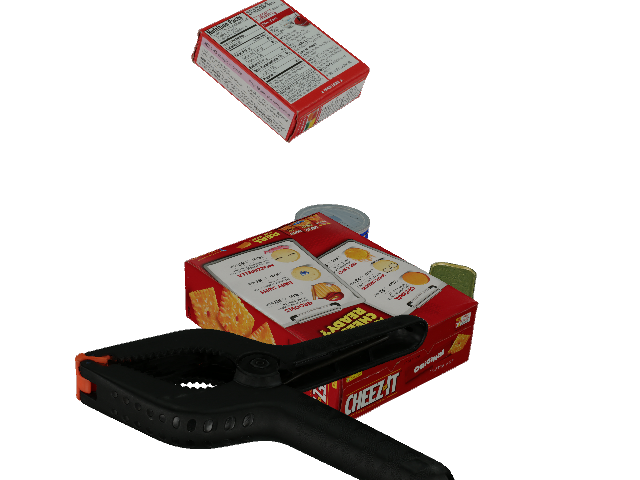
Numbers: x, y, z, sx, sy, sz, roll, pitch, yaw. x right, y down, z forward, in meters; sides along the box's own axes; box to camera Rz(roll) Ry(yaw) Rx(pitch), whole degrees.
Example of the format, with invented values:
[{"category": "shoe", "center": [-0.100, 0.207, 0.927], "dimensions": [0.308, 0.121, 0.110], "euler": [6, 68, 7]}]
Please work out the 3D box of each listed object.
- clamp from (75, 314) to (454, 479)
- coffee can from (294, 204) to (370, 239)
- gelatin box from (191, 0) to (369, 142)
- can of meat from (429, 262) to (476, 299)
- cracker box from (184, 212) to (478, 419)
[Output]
[{"category": "clamp", "center": [-0.029, 0.079, 0.599], "dimensions": [0.210, 0.036, 0.164], "euler": [7, 25, 5]}, {"category": "coffee can", "center": [0.012, 0.033, 1.476], "dimensions": [0.103, 0.140, 0.103], "euler": [3, 24, -2]}, {"category": "gelatin box", "center": [-0.026, -0.112, 0.681], "dimensions": [0.089, 0.030, 0.073], "euler": [40, 50, 16]}, {"category": "can of meat", "center": [0.152, 0.087, 1.295], "dimensions": [0.057, 0.084, 0.102], "euler": [11, 25, 7]}, {"category": "cracker box", "center": [0.005, 0.063, 0.953], "dimensions": [0.163, 0.072, 0.214], "euler": [-21, 37, -36]}]
